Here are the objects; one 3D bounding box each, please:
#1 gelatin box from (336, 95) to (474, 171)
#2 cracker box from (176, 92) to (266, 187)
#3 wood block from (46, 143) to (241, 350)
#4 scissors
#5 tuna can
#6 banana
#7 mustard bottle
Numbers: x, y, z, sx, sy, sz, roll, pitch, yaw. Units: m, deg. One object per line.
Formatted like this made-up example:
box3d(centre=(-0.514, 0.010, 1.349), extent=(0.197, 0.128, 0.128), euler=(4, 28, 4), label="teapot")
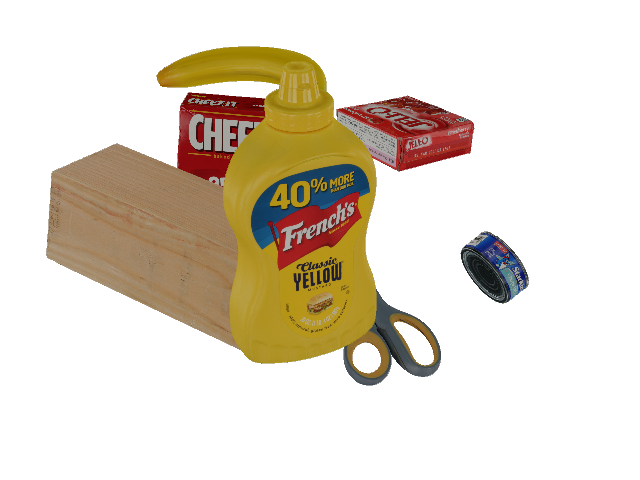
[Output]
box3d(centre=(0.066, -0.088, 0.852), extent=(0.073, 0.030, 0.089), euler=(-15, 28, -29), label="gelatin box")
box3d(centre=(-0.094, -0.067, 1.328), extent=(0.164, 0.214, 0.072), euler=(5, 22, 1), label="cracker box")
box3d(centre=(-0.123, 0.001, 0.911), extent=(0.206, 0.090, 0.090), euler=(23, 30, 21), label="wood block")
box3d(centre=(0.032, 0.063, 1.006), extent=(0.096, 0.016, 0.202), euler=(-29, 53, -22), label="scissors")
box3d(centre=(0.208, 0.033, 1.285), extent=(0.033, 0.086, 0.086), euler=(-37, 11, -15), label="tuna can")
box3d(centre=(-0.074, -0.177, 1.121), extent=(0.198, 0.037, 0.069), euler=(10, 44, 19), label="banana")
box3d(centre=(-0.012, -0.018, 0.662), extent=(0.096, 0.192, 0.058), euler=(-13, 33, -20), label="mustard bottle")
